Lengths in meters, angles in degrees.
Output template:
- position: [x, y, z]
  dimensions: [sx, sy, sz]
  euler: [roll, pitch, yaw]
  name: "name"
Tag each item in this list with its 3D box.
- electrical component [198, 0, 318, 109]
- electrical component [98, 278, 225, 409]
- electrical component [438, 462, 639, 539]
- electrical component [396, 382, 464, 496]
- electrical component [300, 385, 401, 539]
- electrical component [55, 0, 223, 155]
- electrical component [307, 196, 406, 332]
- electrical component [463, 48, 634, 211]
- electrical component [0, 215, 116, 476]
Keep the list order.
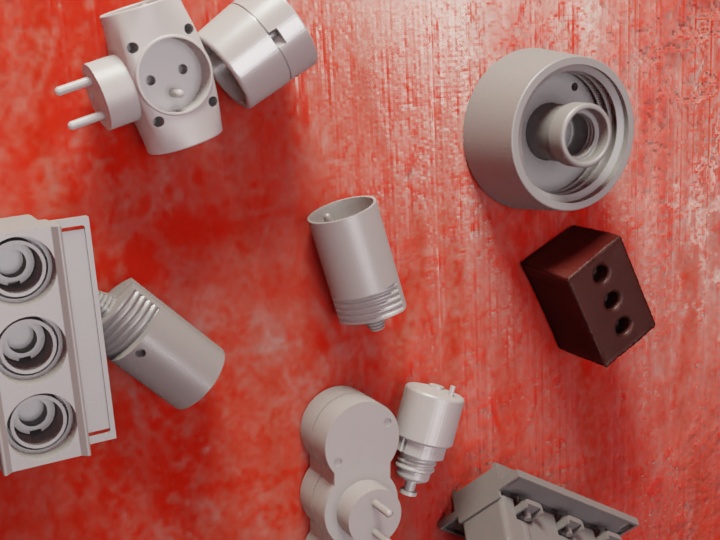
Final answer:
- position: [-0.059, -0.123, 0.597]
  dimensions: [0.047, 0.055, 0.055]
  euler: [-40, 116, -12]
  name: "electrical component"
- position: [-0.120, 0.038, 0.603]
  dimensions: [0.081, 0.043, 0.043]
  euler: [42, 80, -28]
  name: "electrical component"
- position: [0.128, 0.188, 0.748]
  dimensions: [0.121, 0.063, 0.079]
  euler: [26, 128, -30]
  name: "electrical component"
- position: [0.041, 0.109, 0.706]
  dimensions: [0.040, 0.040, 0.078]
  euler: [12, 94, -30]
  name: "electrical component"
- position: [0.001, 0.148, 0.673]
  dimensions: [0.052, 0.074, 0.138]
  euler: [-6, 103, -27]
  name: "electrical component"
- position: [-0.122, -0.098, 0.573]
  dimensions: [0.079, 0.044, 0.077]
  euler: [-25, 111, -21]
  name: "electrical component"
- position: [0.000, 0.000, 0.659]
  dimensions: [0.043, 0.043, 0.081]
  euler: [-25, 111, -22]
  name: "electrical component"
- position: [0.129, -0.089, 0.699]
  dimensions: [0.108, 0.060, 0.108]
  euler: [-6, 103, -27]
  name: "electrical component"
- position: [-0.177, 0.035, 0.561]
  dimensions: [0.079, 0.063, 0.121]
  euler: [-11, 105, -26]
  name: "electrical component"
